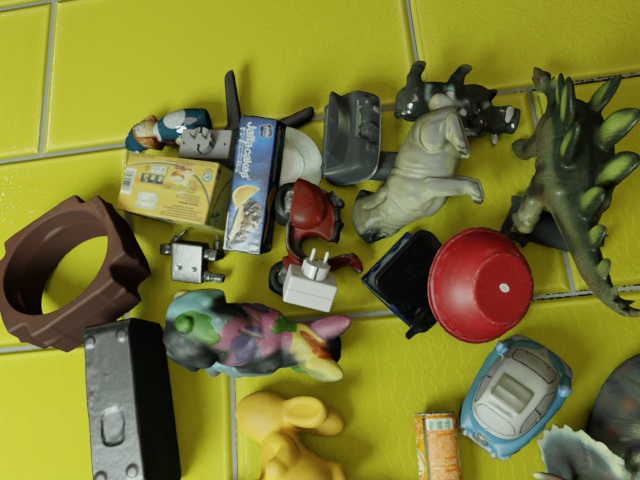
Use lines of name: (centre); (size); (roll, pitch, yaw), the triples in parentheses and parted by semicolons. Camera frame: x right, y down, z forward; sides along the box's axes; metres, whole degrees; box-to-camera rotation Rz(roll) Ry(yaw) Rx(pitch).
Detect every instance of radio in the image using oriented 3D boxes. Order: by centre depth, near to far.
radio: (-0.256, 0.224, 0.733); (0.073, 0.131, 0.229); (-15, 72, 1)

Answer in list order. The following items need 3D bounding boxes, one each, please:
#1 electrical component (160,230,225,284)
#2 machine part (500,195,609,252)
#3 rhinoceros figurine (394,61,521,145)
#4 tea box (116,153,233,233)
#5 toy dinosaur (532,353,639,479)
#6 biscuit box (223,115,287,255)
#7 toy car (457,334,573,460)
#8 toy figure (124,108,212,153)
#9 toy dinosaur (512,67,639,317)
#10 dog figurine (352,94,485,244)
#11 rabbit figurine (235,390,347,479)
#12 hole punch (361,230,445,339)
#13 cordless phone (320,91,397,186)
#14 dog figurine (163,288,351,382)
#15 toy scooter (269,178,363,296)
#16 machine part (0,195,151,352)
electrical component: (-0.195, 0.026, 0.832); (0.102, 0.045, 0.078); (0, 102, 11)
machine part: (0.335, -0.013, 0.772); (0.139, 0.039, 0.084); (19, 69, 15)
rhinoceros figurine: (0.207, -0.203, 0.811); (0.190, 0.073, 0.112); (9, 58, -6)
tea box: (-0.219, -0.074, 0.829); (0.170, 0.068, 0.098); (12, 85, 22)
toy dinosaur: (0.404, 0.217, 0.655); (0.192, 0.131, 0.405); (29, 68, 30)
biscuit box: (-0.096, -0.081, 0.804); (0.059, 0.063, 0.202); (8, 96, 11)
toy car: (0.244, 0.193, 0.682); (0.109, 0.102, 0.161); (37, 82, 29)
toy figure: (-0.258, -0.182, 0.896); (0.155, 0.057, 0.064); (-12, 34, 6)
toy dinosaur: (0.316, -0.083, 0.672); (0.105, 0.198, 0.471); (2, 53, 4)
dog figurine: (0.119, -0.096, 0.761); (0.191, 0.121, 0.172); (-15, 83, 20)
rabbit figurine: (-0.049, 0.267, 0.704); (0.162, 0.121, 0.173); (-36, 53, 3)
hole punch: (0.134, 0.056, 0.763); (0.142, 0.092, 0.115); (-45, 100, -10)
cordless phone: (0.096, -0.156, 0.836); (0.184, 0.088, 0.146); (5, 73, -3)
dog figurine: (-0.072, 0.131, 0.718); (0.219, 0.191, 0.108); (-1, 66, 24)
toy scooter: (-0.002, -0.002, 0.796); (0.135, 0.075, 0.184); (2, 77, 9)
machine part: (-0.370, 0.048, 0.803); (0.201, 0.087, 0.202); (-36, 55, -5)
